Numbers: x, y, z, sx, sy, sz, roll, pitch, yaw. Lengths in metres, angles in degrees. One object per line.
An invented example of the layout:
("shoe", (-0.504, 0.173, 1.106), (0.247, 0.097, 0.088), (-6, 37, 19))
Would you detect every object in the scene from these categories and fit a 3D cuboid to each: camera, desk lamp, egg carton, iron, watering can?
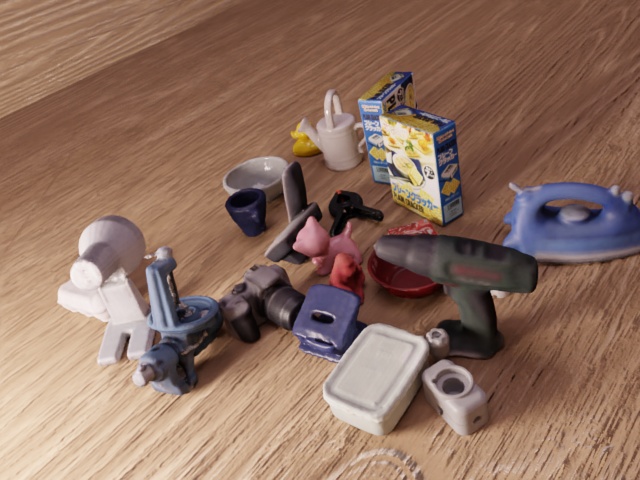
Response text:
("camera", (-0.090, 0.112, 1.019), (0.143, 0.101, 0.136), (-37, 41, -28))
("desk lamp", (-0.381, 0.085, 1.066), (0.118, 0.214, 0.203), (-14, 35, 2))
("egg carton", (-0.465, 0.110, 1.188), (0.149, 0.069, 0.107), (8, 41, 29))
("iron", (0.452, -0.046, 1.000), (0.257, 0.142, 0.119), (-1, 38, 19))
("watering can", (0.034, -0.278, 1.428), (0.172, 0.194, 0.101), (-12, 35, 4))

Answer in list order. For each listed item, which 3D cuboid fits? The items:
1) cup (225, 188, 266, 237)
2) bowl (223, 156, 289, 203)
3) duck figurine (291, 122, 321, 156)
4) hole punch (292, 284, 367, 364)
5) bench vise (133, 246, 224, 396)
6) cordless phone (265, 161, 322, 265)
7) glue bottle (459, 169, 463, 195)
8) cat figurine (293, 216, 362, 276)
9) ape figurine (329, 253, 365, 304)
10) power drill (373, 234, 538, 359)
("cup", (-0.149, -0.050, 1.269), (0.092, 0.095, 0.117), (-27, 37, -16))
("bowl", (-0.148, -0.134, 1.401), (0.167, 0.075, 0.167), (-10, 35, 7))
("duck figurine", (-0.030, -0.281, 1.550), (0.104, 0.086, 0.077), (-11, 35, 7))
("hole punch", (0.015, 0.138, 0.953), (0.108, 0.091, 0.101), (10, 42, 32))
("bench vise", (-0.238, 0.134, 0.941), (0.121, 0.220, 0.207), (-9, 36, 9))
("cordless phone", (-0.065, -0.055, 1.167), (0.093, 0.185, 0.148), (7, 41, 29))
("glue bottle", (0.264, -0.170, 1.213), (0.037, 0.173, 0.078), (-27, 37, -16))
("cat figurine", (0.010, 0.004, 1.116), (0.128, 0.118, 0.067), (-18, 35, -5))
("ape figurine", (0.048, 0.064, 1.041), (0.075, 0.092, 0.078), (21, 49, 40))
("power drill", (0.205, 0.080, 0.860), (0.229, 0.209, 0.076), (-1, 38, 20))
